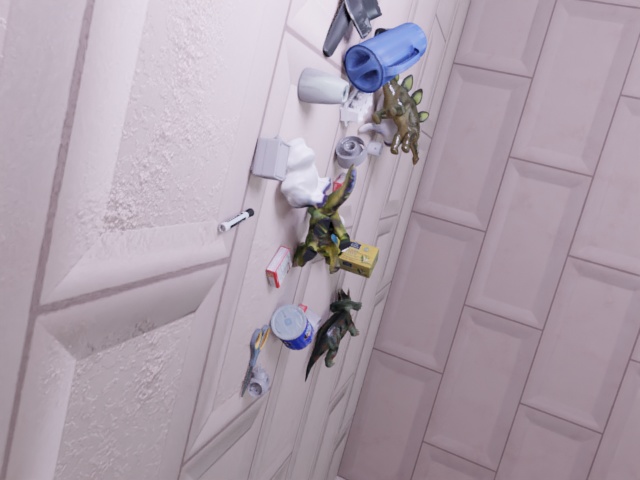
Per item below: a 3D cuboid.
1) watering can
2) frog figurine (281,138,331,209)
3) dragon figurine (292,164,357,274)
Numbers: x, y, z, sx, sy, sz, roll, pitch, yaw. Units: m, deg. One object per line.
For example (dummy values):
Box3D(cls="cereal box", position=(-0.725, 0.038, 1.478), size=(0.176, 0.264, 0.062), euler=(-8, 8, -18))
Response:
Box3D(cls="watering can", position=(0.247, -0.431, 1.876), size=(0.354, 0.104, 0.219), euler=(-53, 140, -29))
Box3D(cls="frog figurine", position=(-0.052, -0.160, 1.248), size=(0.157, 0.122, 0.140), euler=(52, 52, -25))
Box3D(cls="dragon figurine", position=(0.004, -0.070, 1.383), size=(0.248, 0.122, 0.402), euler=(-113, -142, -53))
